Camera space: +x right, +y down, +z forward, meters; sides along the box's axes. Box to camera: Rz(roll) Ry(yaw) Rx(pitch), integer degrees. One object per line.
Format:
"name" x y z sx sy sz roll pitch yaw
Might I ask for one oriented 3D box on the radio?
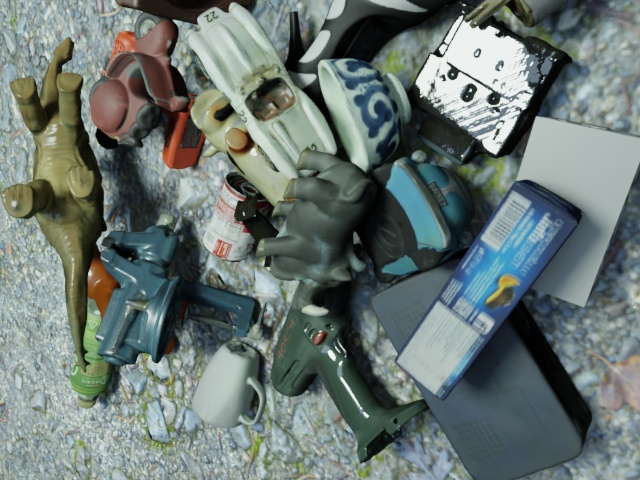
"radio" 0.167 0.127 0.563 0.131 0.073 0.229 -35 82 33

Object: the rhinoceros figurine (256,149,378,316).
"rhinoceros figurine" -0.001 -0.002 0.546 0.112 0.073 0.190 17 131 -4

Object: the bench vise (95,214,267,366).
"bench vise" -0.191 0.078 0.747 0.241 0.224 0.128 16 144 -5

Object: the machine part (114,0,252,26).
"machine part" -0.155 -0.349 0.587 0.087 0.201 0.200 30 116 27

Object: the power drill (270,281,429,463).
"power drill" 0.033 0.142 0.640 0.207 0.086 0.232 45 124 21

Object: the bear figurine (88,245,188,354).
"bear figurine" -0.317 0.089 0.866 0.196 0.132 0.120 46 121 38

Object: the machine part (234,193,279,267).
"machine part" -0.056 0.001 0.666 0.084 0.039 0.138 2 142 39

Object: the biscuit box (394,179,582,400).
"biscuit box" 0.147 0.044 0.478 0.059 0.063 0.202 38 114 20

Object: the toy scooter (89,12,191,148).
"toy scooter" -0.219 -0.181 0.674 0.184 0.075 0.135 -47 65 27

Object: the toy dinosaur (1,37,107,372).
"toy dinosaur" -0.347 -0.056 0.744 0.198 0.105 0.471 130 137 -74

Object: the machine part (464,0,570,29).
"machine part" 0.218 -0.252 0.419 0.243 0.079 0.079 -37 79 20

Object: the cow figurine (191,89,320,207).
"cow figurine" -0.076 -0.109 0.653 0.195 0.127 0.085 43 77 1

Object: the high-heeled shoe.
"high-heeled shoe" 0.048 -0.188 0.567 0.249 0.086 0.145 3 104 38

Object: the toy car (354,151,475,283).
"toy car" 0.102 -0.022 0.549 0.109 0.103 0.161 63 159 12

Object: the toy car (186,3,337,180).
"toy car" -0.060 -0.153 0.562 0.073 0.056 0.201 -36 94 -8

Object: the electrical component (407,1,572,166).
"electrical component" 0.154 -0.142 0.519 0.115 0.058 0.134 39 118 23

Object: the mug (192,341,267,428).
"mug" -0.122 0.207 0.768 0.110 0.081 0.107 26 104 33
